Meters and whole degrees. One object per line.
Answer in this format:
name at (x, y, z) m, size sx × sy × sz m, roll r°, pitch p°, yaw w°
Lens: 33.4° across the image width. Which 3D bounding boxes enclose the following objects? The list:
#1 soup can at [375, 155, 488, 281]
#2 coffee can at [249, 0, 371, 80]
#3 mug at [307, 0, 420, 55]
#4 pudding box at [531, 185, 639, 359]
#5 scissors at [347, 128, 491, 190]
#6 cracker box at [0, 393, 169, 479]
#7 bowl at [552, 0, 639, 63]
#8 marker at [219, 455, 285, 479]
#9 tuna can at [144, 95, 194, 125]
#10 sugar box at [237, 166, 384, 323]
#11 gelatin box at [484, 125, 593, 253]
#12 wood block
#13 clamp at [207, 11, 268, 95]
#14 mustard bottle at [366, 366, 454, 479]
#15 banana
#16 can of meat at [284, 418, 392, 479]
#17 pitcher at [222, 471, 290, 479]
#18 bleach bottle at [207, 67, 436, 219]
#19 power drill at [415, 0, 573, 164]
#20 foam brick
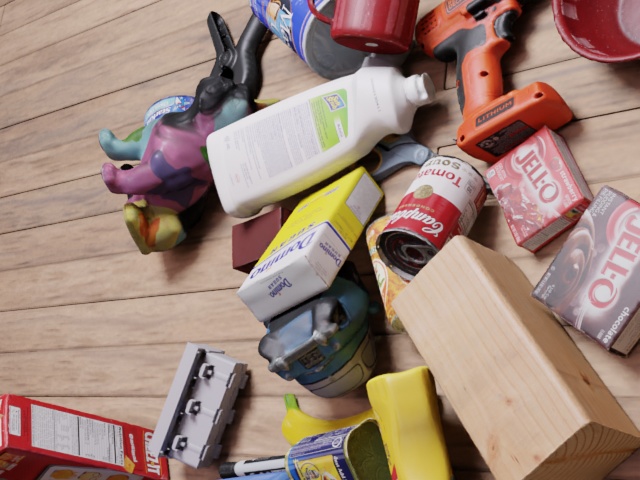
soup can at (0.102, -0.019, 0.966) m, size 0.069 × 0.068 × 0.102 m, roll -4°, pitch 41°, yaw 44°
coffee can at (-0.003, -0.251, 1.169) m, size 0.103 × 0.102 × 0.140 m, roll -55°, pitch 44°, yaw 14°
mug at (0.044, -0.234, 1.050) m, size 0.093 × 0.117 × 0.081 m, roll -174°, pitch 95°, yaw -81°
pudding box at (0.238, 0.024, 0.859) m, size 0.090 × 0.039 × 0.113 m, roll 40°, pitch 103°, yaw 46°
scissors at (0.089, -0.071, 1.066) m, size 0.096 × 0.016 × 0.202 m, roll -55°, pitch 44°, yaw 16°
cracker box at (-0.302, 0.249, 1.186) m, size 0.164 × 0.213 × 0.072 m, roll -33°, pitch 51°, yaw 32°
bowl at (0.280, -0.216, 0.903) m, size 0.162 × 0.055 × 0.162 m, roll -20°, pitch 61°, yaw 39°
marker at (-0.060, 0.232, 1.091) m, size 0.121 × 0.020 × 0.020 m, roll -17°, pitch 63°, yaw 40°
tuna can at (-0.172, -0.138, 1.306) m, size 0.086 × 0.086 × 0.034 m, roll -34°, pitch 51°, yaw 31°
sugar box at (-0.007, 0.001, 1.043) m, size 0.093 × 0.048 × 0.176 m, roll -29°, pitch 15°, yaw 34°
gelatin box at (0.193, -0.045, 0.940) m, size 0.073 × 0.030 × 0.089 m, roll -39°, pitch 50°, yaw 28°
wood block at (0.156, 0.104, 0.872) m, size 0.090 × 0.090 × 0.206 m, roll -48°, pitch 46°, yaw 20°
clamp at (-0.096, -0.223, 1.300) m, size 0.120 × 0.039 × 0.171 m, roll -22°, pitch 63°, yaw 45°
mustard bottle at (0.087, 0.205, 0.895) m, size 0.058 × 0.096 × 0.191 m, roll -12°, pitch 80°, yaw -4°
banana at (0.026, 0.174, 1.014) m, size 0.198 × 0.037 × 0.069 m, roll -11°, pitch 68°, yaw 42°
can of meat at (0.026, 0.219, 0.959) m, size 0.084 × 0.057 × 0.102 m, roll -22°, pitch 93°, yaw 41°
pitcher at (-0.112, 0.304, 1.032) m, size 0.243 × 0.144 × 0.149 m, roll -20°, pitch 74°, yaw 36°
bleach bottle at (0.004, -0.106, 1.097) m, size 0.251 × 0.068 × 0.102 m, roll -19°, pitch 85°, yaw 29°
power drill at (0.177, -0.180, 0.994) m, size 0.185 × 0.057 × 0.187 m, roll -33°, pitch 50°, yaw 37°
foam brick at (-0.051, 0.005, 1.151) m, size 0.078 × 0.051 × 0.053 m, roll -19°, pitch 62°, yaw 40°
